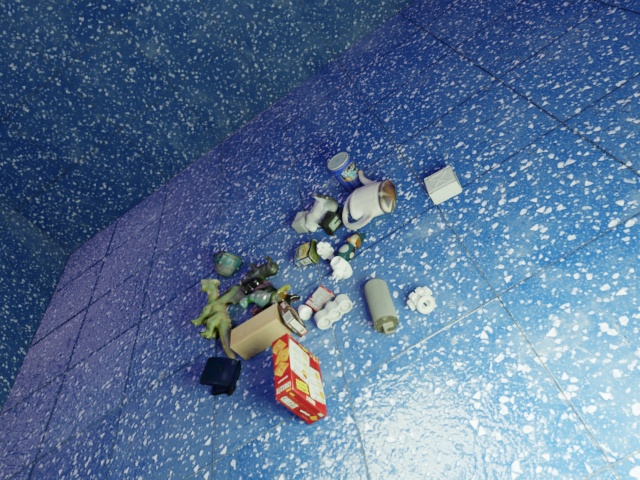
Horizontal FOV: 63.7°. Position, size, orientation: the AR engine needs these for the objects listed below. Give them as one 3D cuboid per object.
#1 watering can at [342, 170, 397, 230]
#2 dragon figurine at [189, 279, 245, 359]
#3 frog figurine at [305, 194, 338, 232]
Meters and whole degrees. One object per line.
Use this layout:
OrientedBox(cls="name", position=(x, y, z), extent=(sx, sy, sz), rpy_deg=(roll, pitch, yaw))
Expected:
OrientedBox(cls="watering can", position=(0.197, -0.182, 2.021), extent=(0.223, 0.102, 0.356), rpy_deg=(-15, 41, 34))
OrientedBox(cls="dragon figurine", position=(-0.372, 0.279, 2.029), extent=(0.415, 0.120, 0.244), rpy_deg=(32, 79, 40))
OrientedBox(cls="frog figurine", position=(0.007, -0.109, 2.164), extent=(0.138, 0.122, 0.159), rpy_deg=(17, 98, 45))
